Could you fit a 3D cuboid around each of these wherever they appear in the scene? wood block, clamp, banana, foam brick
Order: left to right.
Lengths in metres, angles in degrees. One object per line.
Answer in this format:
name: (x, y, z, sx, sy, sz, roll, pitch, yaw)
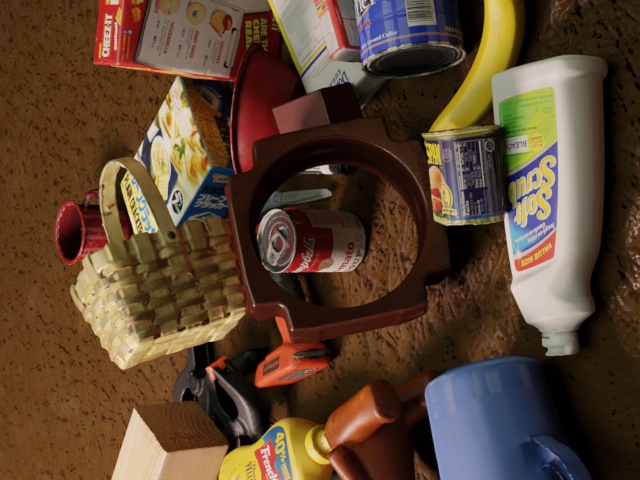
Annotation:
wood block: (-0.195, 0.306, 1.294, 0.090, 0.090, 0.206, 43, 122, 42)
clamp: (-0.153, 0.173, 1.377, 0.165, 0.036, 0.210, 48, 126, 39)
clamp: (-0.091, 0.222, 1.267, 0.120, 0.039, 0.171, -30, 89, 44)
foam brick: (-0.002, -0.129, 1.123, 0.078, 0.052, 0.051, -14, 93, 44)
banana: (0.149, -0.169, 0.993, 0.037, 0.069, 0.198, -78, -1, -62)

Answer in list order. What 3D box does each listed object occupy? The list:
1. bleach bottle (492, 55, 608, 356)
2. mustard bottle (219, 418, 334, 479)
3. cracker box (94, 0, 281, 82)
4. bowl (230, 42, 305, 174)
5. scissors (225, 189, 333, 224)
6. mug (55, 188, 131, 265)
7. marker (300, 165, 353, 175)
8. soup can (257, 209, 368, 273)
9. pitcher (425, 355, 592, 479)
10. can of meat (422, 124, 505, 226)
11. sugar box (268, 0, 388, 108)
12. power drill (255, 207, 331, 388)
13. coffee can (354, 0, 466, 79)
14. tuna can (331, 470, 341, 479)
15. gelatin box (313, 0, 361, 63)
bleach bottle: (0.206, -0.026, 0.925, 0.103, 0.067, 0.251, -7, 86, 53)
mustard bottle: (-0.037, 0.248, 1.160, 0.192, 0.058, 0.096, -39, 49, 40)
cracker box: (-0.147, -0.271, 1.234, 0.072, 0.213, 0.164, 14, 100, 51)
bowl: (-0.053, -0.139, 1.203, 0.055, 0.162, 0.162, 7, 96, 11)
scissors: (-0.056, -0.065, 1.278, 0.202, 0.016, 0.096, -27, 69, 47)
mug: (-0.327, -0.022, 1.553, 0.093, 0.081, 0.117, 37, 118, 44)
marker: (-0.005, -0.084, 1.213, 0.121, 0.020, 0.020, 5, 94, 50)
soup can: (-0.008, 0.001, 1.150, 0.069, 0.102, 0.068, -1, 88, 50)
pitcher: (0.174, 0.224, 0.912, 0.149, 0.144, 0.243, -19, 69, 18)
can of meat: (0.129, -0.059, 0.959, 0.102, 0.057, 0.084, -125, 28, -83)
sugar box: (0.009, -0.224, 1.178, 0.093, 0.048, 0.176, -42, 62, 42)
power drill: (-0.058, 0.074, 1.246, 0.185, 0.057, 0.188, -34, 65, 54)
coffee can: (0.083, -0.240, 1.042, 0.103, 0.102, 0.140, -17, 77, 49)
tuna can: (0.016, 0.252, 1.174, 0.086, 0.033, 0.086, -1, 89, 51)
gelatin box: (0.042, -0.219, 1.102, 0.030, 0.089, 0.073, -34, 64, 48)
